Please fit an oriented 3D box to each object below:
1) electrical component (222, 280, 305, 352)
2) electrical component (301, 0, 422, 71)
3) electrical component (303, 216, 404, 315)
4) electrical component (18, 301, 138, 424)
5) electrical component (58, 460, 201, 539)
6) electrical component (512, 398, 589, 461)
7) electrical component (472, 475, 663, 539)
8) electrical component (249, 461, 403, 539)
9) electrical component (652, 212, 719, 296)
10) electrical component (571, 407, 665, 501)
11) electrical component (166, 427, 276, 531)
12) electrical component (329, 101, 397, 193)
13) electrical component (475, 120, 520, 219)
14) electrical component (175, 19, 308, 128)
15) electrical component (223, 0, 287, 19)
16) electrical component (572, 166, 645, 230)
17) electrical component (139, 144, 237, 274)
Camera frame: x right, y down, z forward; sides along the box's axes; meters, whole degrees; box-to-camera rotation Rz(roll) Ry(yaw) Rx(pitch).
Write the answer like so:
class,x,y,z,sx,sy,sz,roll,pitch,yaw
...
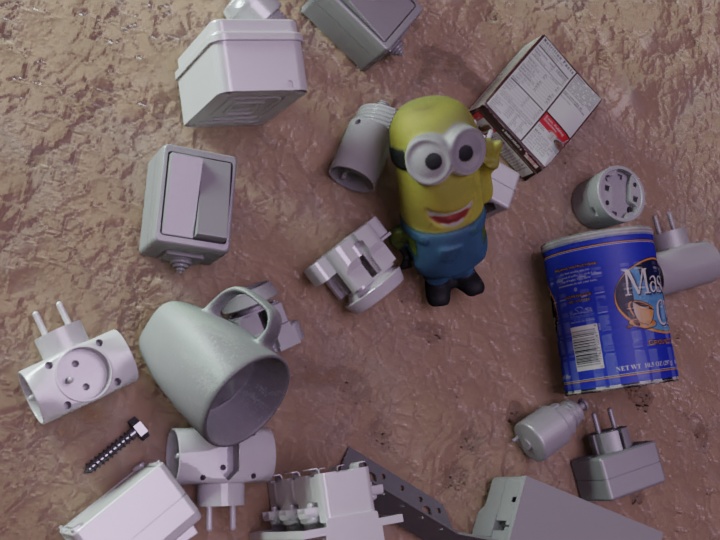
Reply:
class,x,y,z,sx,sy,sz,roll,pitch,yaw
electrical component,-0.083,0.041,0.871,0.066,0.048,0.055,-24,98,-27
electrical component,0.008,-0.228,0.958,0.096,0.061,0.061,42,66,-11
electrical component,0.000,0.000,0.911,0.078,0.058,0.057,-39,94,-26
electrical component,-0.218,0.063,0.805,0.077,0.044,0.079,-25,90,-27
electrical component,-0.172,0.193,0.789,0.096,0.062,0.061,-38,97,-26
electrical component,0.175,0.140,0.971,0.078,0.040,0.040,-29,92,-26
electrical component,0.178,0.246,0.938,0.150,0.062,0.089,25,70,-18
electrical component,-0.030,0.183,0.823,0.079,0.121,0.063,-4,79,-25
electrical component,0.308,-0.018,1.062,0.077,0.044,0.079,-13,85,-26
electrical component,0.232,0.166,0.988,0.066,0.047,0.076,-12,84,-26
electrical component,-0.108,0.162,0.835,0.077,0.043,0.079,3,79,-24
electrical component,0.007,-0.113,0.944,0.043,0.043,0.081,29,69,-17
electrical component,0.102,-0.101,0.983,0.083,0.047,0.075,27,70,-17
electrical component,-0.097,-0.157,0.867,0.078,0.113,0.057,-6,85,-25
electrical component,-0.083,-0.213,0.924,0.062,0.043,0.043,45,65,-12
electrical component,0.238,-0.068,1.038,0.055,0.047,0.055,5,77,-24
electrical component,-0.136,-0.045,0.855,0.062,0.061,0.096,9,76,-23
